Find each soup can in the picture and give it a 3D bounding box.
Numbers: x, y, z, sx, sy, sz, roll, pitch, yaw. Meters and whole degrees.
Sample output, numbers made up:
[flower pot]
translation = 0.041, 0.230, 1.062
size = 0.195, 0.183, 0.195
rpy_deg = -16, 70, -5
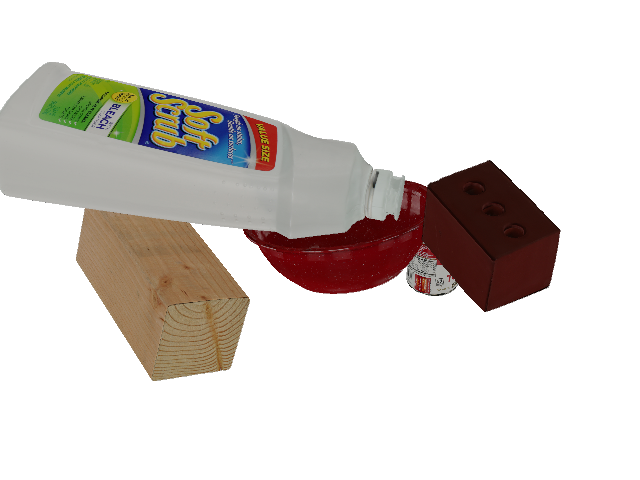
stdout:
[soup can]
translation = 0.140, 0.009, 1.310
size = 0.068, 0.102, 0.068
rpy_deg = 0, 37, 0

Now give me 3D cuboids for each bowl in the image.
[bowl]
translation = 0.021, 0.000, 0.880
size = 0.162, 0.055, 0.162
rpy_deg = -8, 21, 3

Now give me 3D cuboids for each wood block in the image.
[wood block]
translation = -0.165, 0.038, 1.081
size = 0.090, 0.091, 0.206
rpy_deg = -4, 35, -35

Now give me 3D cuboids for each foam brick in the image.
[foam brick]
translation = 0.108, -0.003, 0.689
size = 0.053, 0.051, 0.078
rpy_deg = -21, 50, -21

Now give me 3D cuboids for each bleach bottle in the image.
[bleach bottle]
translation = -0.071, -0.052, 0.674
size = 0.251, 0.068, 0.102
rpy_deg = 10, 36, 9
